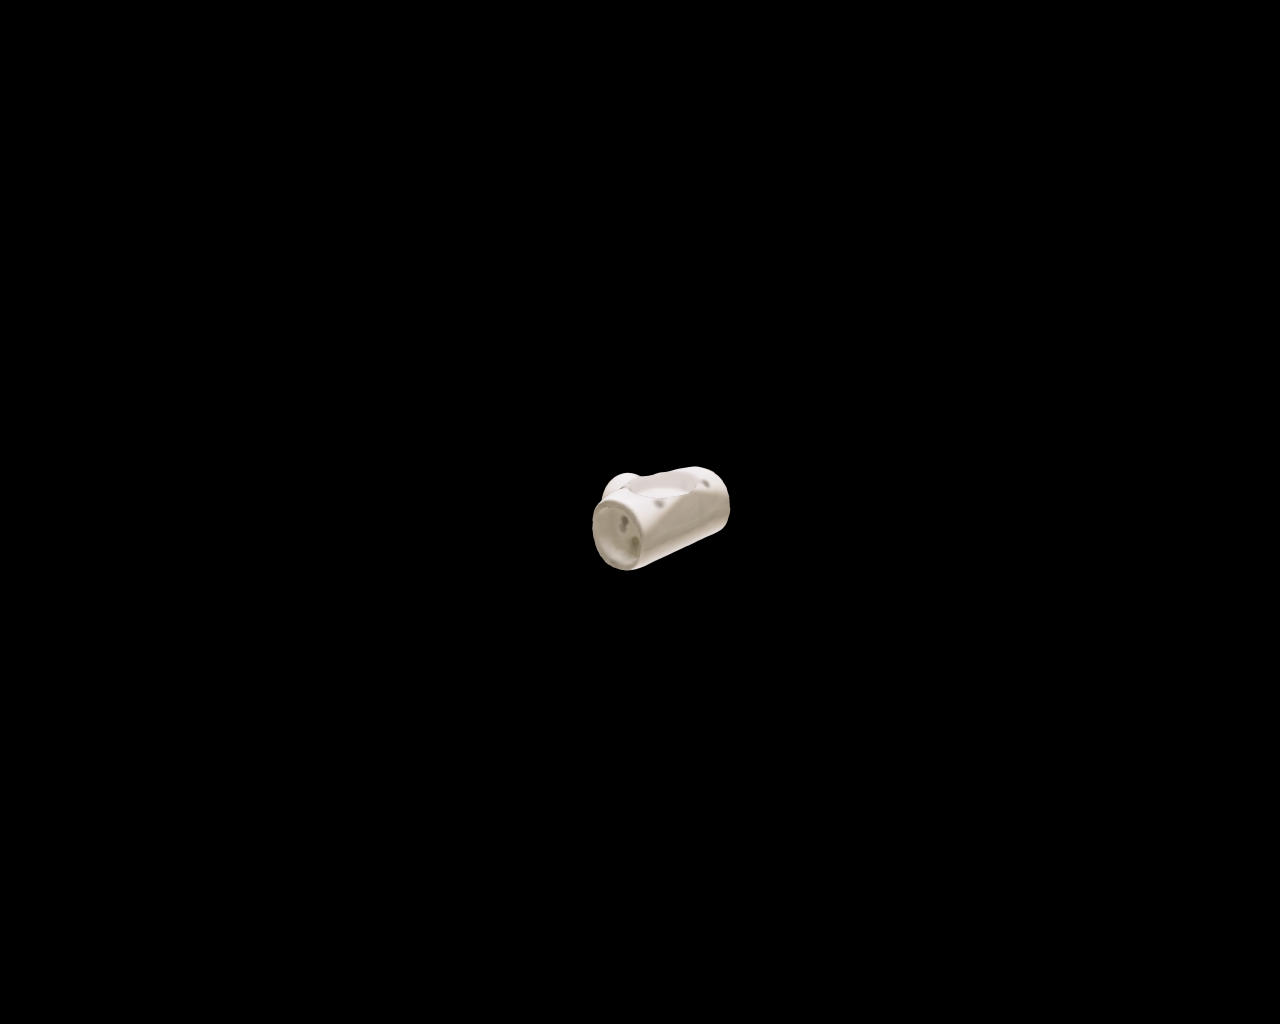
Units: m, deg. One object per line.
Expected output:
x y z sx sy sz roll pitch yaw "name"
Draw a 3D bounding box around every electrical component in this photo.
0.001 -0.003 0.650 0.079 0.044 0.077 22 32 40 "electrical component"
